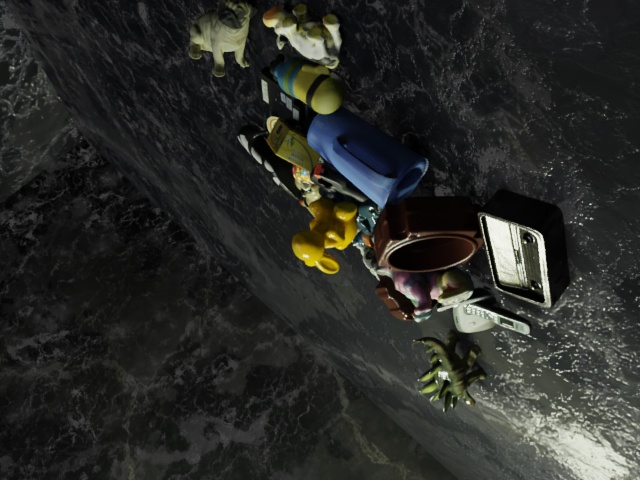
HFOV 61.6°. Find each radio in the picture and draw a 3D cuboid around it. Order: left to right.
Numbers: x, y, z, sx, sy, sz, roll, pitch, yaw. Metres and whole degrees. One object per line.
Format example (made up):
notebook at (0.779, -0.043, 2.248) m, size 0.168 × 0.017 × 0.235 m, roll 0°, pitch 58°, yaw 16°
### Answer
radio at (0.384, 0.021, 1.002) m, size 0.131 × 0.073 × 0.229 m, roll 25°, pitch 153°, yaw 44°

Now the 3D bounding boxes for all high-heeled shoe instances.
high-heeled shoe at (-0.150, -0.216, 1.537) m, size 0.145 × 0.086 × 0.248 m, roll -4°, pitch 117°, yaw 49°

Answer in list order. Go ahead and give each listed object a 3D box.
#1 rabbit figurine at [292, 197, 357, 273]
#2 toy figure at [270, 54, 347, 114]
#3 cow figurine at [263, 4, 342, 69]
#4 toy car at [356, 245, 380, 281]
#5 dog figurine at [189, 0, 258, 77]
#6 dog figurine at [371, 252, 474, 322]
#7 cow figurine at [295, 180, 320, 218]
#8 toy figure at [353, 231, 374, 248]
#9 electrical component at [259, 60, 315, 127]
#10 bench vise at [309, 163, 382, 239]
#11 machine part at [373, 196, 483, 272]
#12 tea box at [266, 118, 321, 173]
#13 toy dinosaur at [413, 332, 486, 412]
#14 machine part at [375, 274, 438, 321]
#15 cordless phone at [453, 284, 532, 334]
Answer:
rabbit figurine at (-0.003, -0.004, 1.239) m, size 0.122 × 0.173 × 0.162 m, roll 21°, pitch 127°, yaw 30°
toy figure at (-0.025, -0.318, 1.098) m, size 0.180 × 0.089 × 0.082 m, roll 28°, pitch -166°, yaw 28°
cow figurine at (-0.032, -0.386, 1.019) m, size 0.168 × 0.068 × 0.098 m, roll 33°, pitch 163°, yaw 31°
toy car at (0.142, 0.042, 1.450) m, size 0.073 × 0.056 × 0.202 m, roll 48°, pitch -171°, yaw -23°
dog figurine at (-0.217, -0.481, 1.167) m, size 0.172 × 0.121 × 0.190 m, roll 37°, pitch 145°, yaw 10°
dog figurine at (0.227, 0.064, 1.240) m, size 0.219 × 0.192 × 0.108 m, roll 65°, pitch -174°, yaw 21°
cow figurine at (-0.002, -0.109, 1.480) m, size 0.194 × 0.085 × 0.127 m, roll 53°, pitch 165°, yaw -16°
toy figure at (0.153, -0.005, 1.380) m, size 0.155 × 0.057 × 0.064 m, roll 5°, pitch 169°, yaw 33°
electrical component at (-0.071, -0.326, 1.221) m, size 0.134 × 0.058 × 0.114 m, roll 39°, pitch 161°, yaw 13°
bench vise at (0.054, -0.108, 1.328) m, size 0.224 × 0.129 × 0.240 m, roll 7°, pitch 143°, yaw 55°
machine part at (0.218, -0.006, 1.088) m, size 0.201 × 0.201 × 0.087 m, roll 102°, pitch 164°, yaw -64°
tea box at (-0.061, -0.224, 1.260) m, size 0.098 × 0.068 × 0.170 m, roll 25°, pitch -166°, yaw -19°
toy dinosaur at (0.373, 0.375, 1.546) m, size 0.105 × 0.198 × 0.470 m, roll 17°, pitch 149°, yaw 46°
machine part at (0.228, 0.110, 1.344) m, size 0.179 × 0.179 × 0.056 m, roll 47°, pitch 156°, yaw -7°
cordless phone at (0.412, 0.187, 1.269) m, size 0.184 × 0.089 × 0.146 m, roll 24°, pitch 152°, yaw 36°
